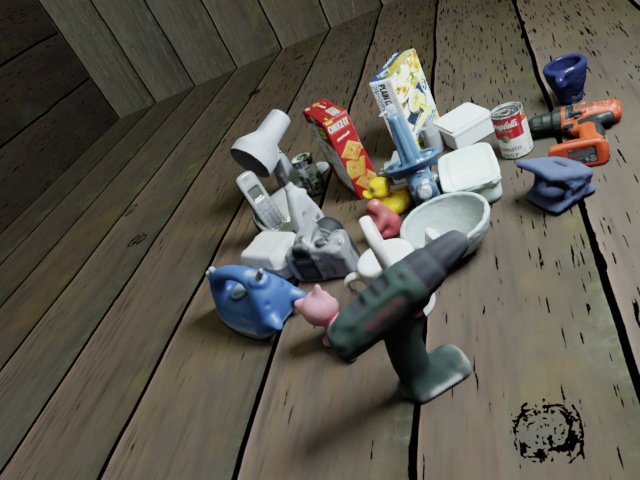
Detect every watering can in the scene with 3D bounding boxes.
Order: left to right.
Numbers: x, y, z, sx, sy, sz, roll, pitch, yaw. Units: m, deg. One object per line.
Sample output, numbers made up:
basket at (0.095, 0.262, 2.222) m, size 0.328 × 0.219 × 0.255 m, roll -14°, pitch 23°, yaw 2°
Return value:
watering can at (0.119, 0.038, 0.944) m, size 0.173 × 0.194 × 0.100 m, roll -34°, pitch 30°, yaw -10°

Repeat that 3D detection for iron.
iron at (-0.158, 0.101, 1.135) m, size 0.257 × 0.142 × 0.119 m, roll 3°, pitch 42°, yaw 43°

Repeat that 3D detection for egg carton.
egg carton at (-0.102, 0.033, 1.266) m, size 0.149 × 0.069 × 0.107 m, roll 1°, pitch 41°, yaw 41°

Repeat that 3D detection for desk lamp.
desk lamp at (-0.112, -0.223, 1.523) m, size 0.117 × 0.214 × 0.203 m, roll 10°, pitch 48°, yaw 48°

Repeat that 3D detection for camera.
camera at (0.011, 0.004, 1.183) m, size 0.142 × 0.101 × 0.137 m, roll -8°, pitch 35°, yaw 32°

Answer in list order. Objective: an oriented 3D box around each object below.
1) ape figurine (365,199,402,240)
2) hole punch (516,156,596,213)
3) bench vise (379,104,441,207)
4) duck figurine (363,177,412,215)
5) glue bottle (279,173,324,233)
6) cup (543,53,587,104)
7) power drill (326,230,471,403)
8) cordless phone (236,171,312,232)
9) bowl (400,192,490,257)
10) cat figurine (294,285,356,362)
ape figurine at (0.123, -0.045, 1.173) m, size 0.076 × 0.092 × 0.078 m, roll -7°, pitch 36°, yaw 33°
hole punch at (0.423, -0.118, 1.031) m, size 0.101 × 0.091 × 0.108 m, roll -32°, pitch 30°, yaw -5°
bench vise at (0.198, -0.166, 1.165) m, size 0.121 × 0.220 × 0.207 m, roll -31°, pitch 30°, yaw -4°
duck figurine at (0.143, -0.099, 1.245) m, size 0.104 × 0.086 × 0.077 m, roll -17°, pitch 32°, yaw 19°
glue bottle at (-0.048, -0.080, 1.289) m, size 0.037 × 0.173 × 0.078 m, roll 7°, pitch 46°, yaw 46°
cup at (0.549, -0.346, 1.273) m, size 0.091 × 0.095 × 0.118 m, roll -4°, pitch 38°, yaw 36°
power drill at (0.132, 0.118, 0.795) m, size 0.229 × 0.209 × 0.075 m, roll -31°, pitch 30°, yaw -4°
cordless phone at (-0.108, -0.101, 1.361) m, size 0.148 × 0.185 × 0.093 m, roll -43°, pitch 33°, yaw -24°
bowl at (0.235, -0.011, 1.043) m, size 0.167 × 0.075 × 0.167 m, roll -21°, pitch 31°, yaw 13°
cat figurine at (0.018, 0.129, 0.966) m, size 0.067 × 0.118 × 0.127 m, roll -42°, pitch 32°, yaw -21°
